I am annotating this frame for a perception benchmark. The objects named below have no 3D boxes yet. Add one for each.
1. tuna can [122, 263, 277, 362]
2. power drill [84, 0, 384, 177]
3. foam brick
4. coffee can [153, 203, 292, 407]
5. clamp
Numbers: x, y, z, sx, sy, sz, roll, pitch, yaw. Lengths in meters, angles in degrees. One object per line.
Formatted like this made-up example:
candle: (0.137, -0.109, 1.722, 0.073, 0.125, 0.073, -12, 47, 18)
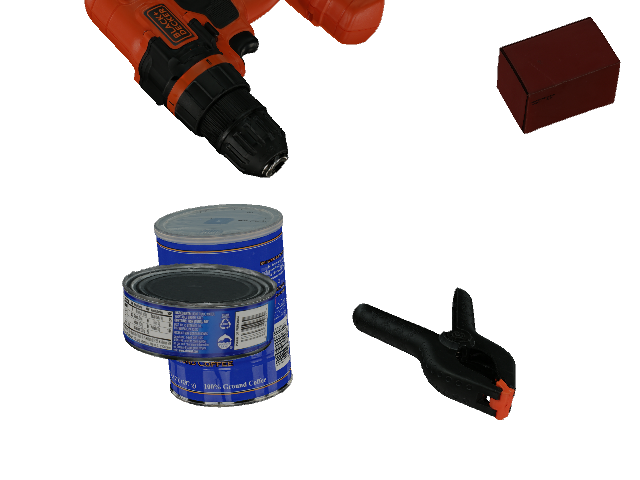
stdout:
tuna can: (-0.068, 0.039, 0.597, 0.086, 0.034, 0.086, 3, 13, -1)
power drill: (-0.043, -0.144, 0.749, 0.187, 0.184, 0.057, -34, -15, -35)
foam brick: (0.183, -0.127, 0.824, 0.078, 0.051, 0.053, -19, -31, -5)
coffee can: (-0.077, 0.050, 0.865, 0.103, 0.140, 0.103, -3, 15, 1)
clamp: (0.121, 0.092, 0.929, 0.120, 0.039, 0.172, -19, 39, -29)
